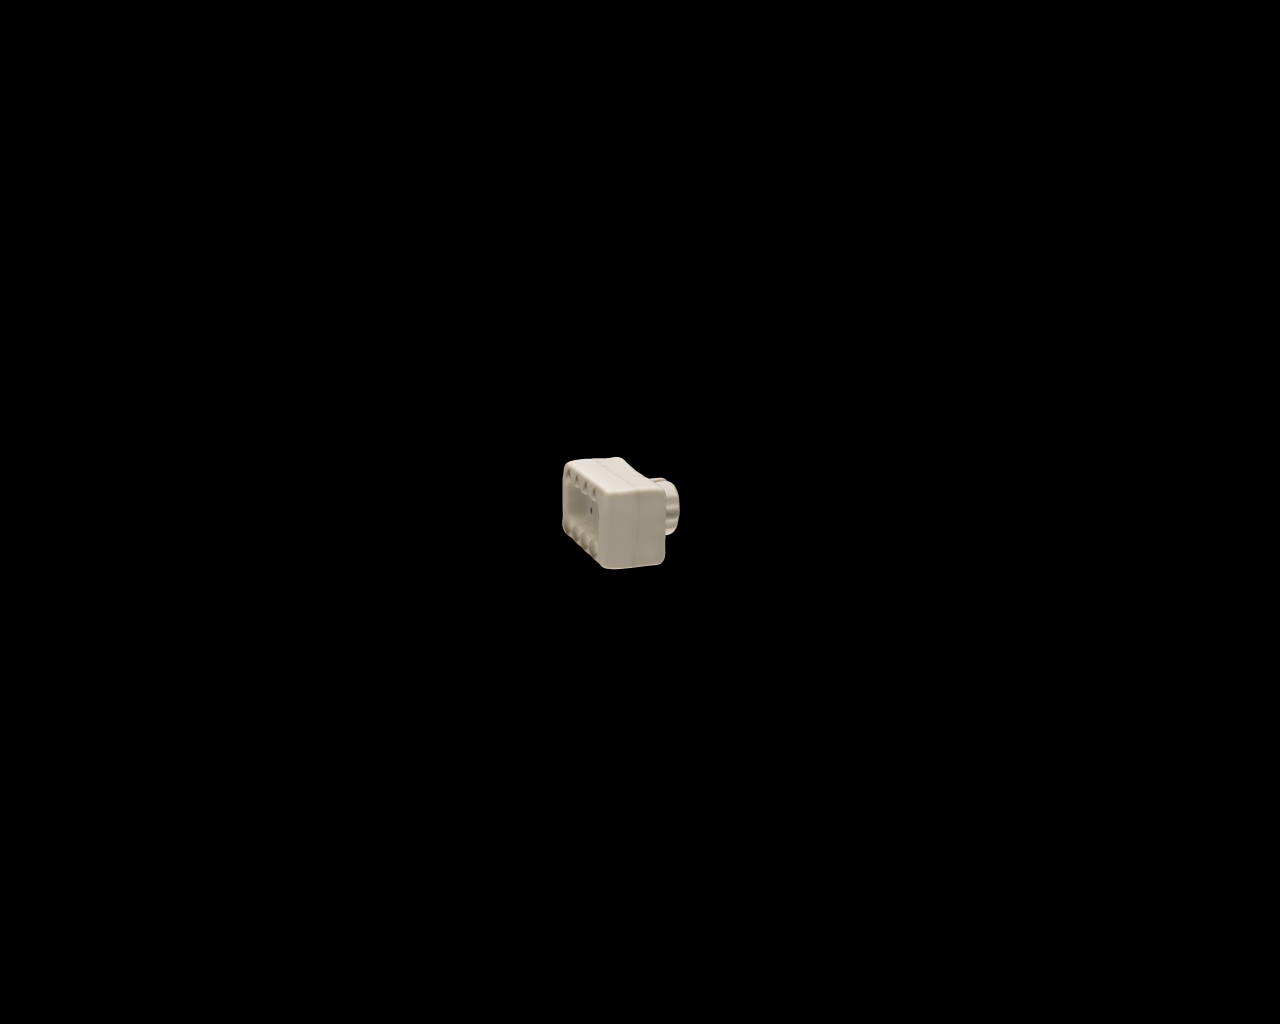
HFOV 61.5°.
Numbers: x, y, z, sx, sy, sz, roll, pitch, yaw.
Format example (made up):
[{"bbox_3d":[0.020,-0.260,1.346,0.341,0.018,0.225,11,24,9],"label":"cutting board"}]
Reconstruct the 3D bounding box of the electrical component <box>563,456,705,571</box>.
[{"bbox_3d":[0.001,-0.003,0.650,0.076,0.047,0.083,-6,17,-19],"label":"electrical component"}]
